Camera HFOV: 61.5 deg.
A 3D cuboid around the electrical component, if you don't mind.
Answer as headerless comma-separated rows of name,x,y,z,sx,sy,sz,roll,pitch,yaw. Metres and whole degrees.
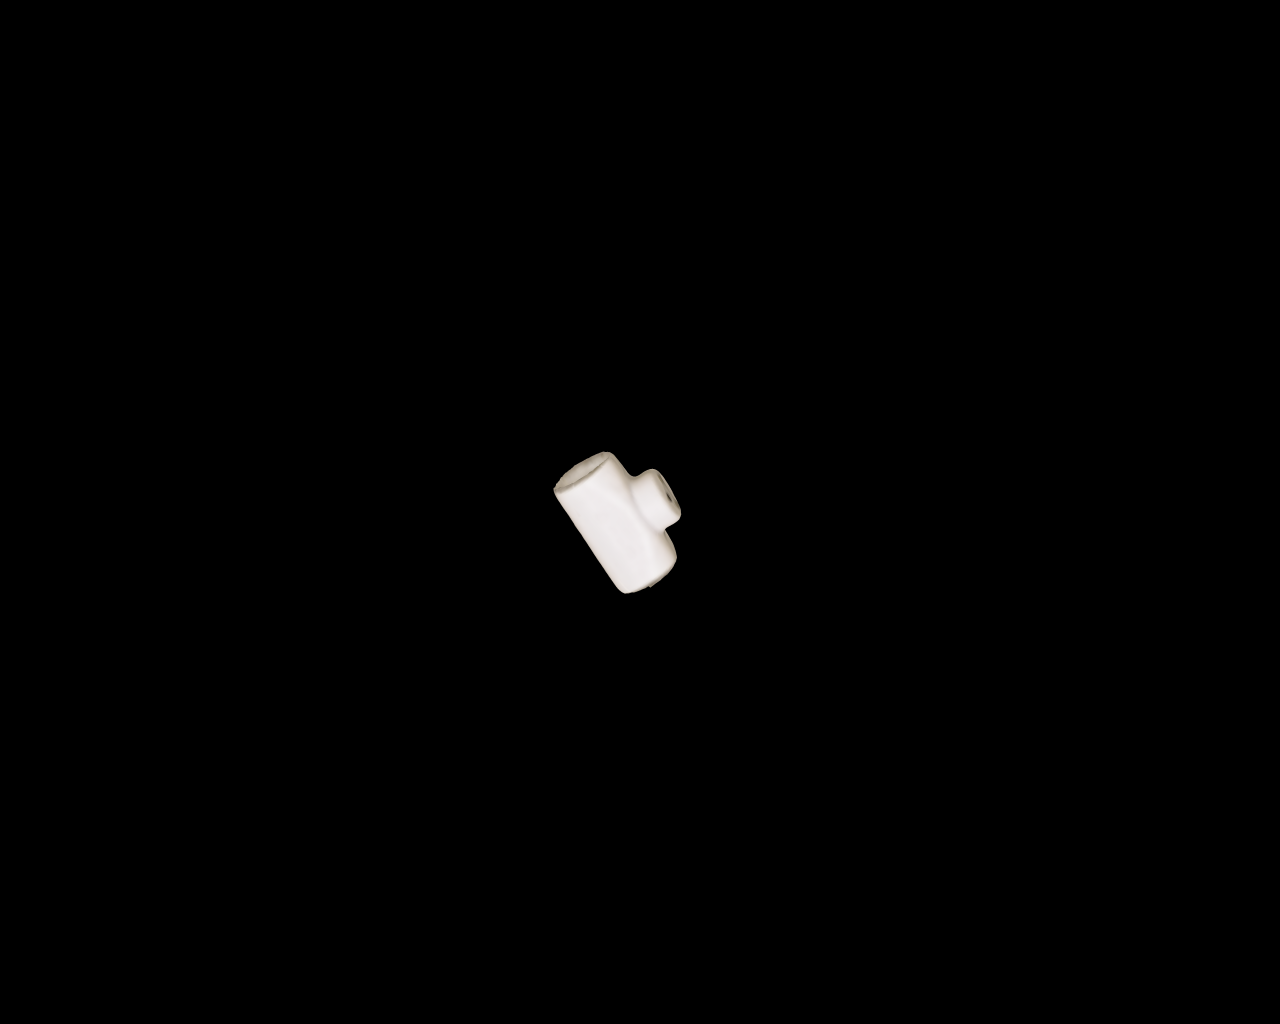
electrical component,0.001,-0.003,0.650,0.079,0.077,0.044,-30,16,9
